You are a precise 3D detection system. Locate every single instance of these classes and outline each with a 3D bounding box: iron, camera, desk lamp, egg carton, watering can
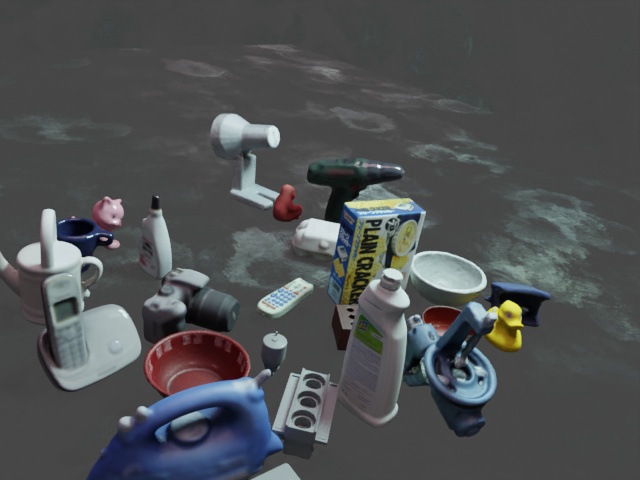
[{"bbox_3d":[-0.176,0.247,0.742,0.259,0.141,0.118,-7,33,-29],"label":"iron"},{"bbox_3d":[-0.220,0.117,1.010,0.136,0.101,0.143,15,29,10],"label":"camera"},{"bbox_3d":[-0.188,-0.215,1.516,0.202,0.213,0.118,22,30,21],"label":"desk lamp"},{"bbox_3d":[0.012,0.005,1.328,0.150,0.069,0.107,11,28,2],"label":"egg carton"},{"bbox_3d":[-0.466,0.042,0.970,0.173,0.194,0.100,-14,36,-37],"label":"watering can"}]

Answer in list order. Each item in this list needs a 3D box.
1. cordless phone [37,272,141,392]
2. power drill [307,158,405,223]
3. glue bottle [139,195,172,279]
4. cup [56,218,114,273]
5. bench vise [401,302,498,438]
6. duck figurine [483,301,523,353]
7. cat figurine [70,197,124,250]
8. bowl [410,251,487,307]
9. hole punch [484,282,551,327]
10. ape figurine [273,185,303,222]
[{"bbox_3d":[-0.350,0.123,0.867,0.093,0.185,0.148,27,32,28],"label":"cordless phone"},{"bbox_3d":[0.076,-0.107,1.407,0.229,0.208,0.075,12,28,3],"label":"power drill"},{"bbox_3d":[-0.327,-0.011,1.135,0.078,0.173,0.037,27,33,30],"label":"glue bottle"},{"bbox_3d":[-0.464,0.017,1.122,0.118,0.095,0.091,5,28,-8],"label":"cup"},{"bbox_3d":[0.199,0.175,0.915,0.122,0.220,0.206,-17,38,-40],"label":"bench vise"},{"bbox_3d":[0.369,0.160,1.140,0.078,0.086,0.104,3,29,-14],"label":"duck figurine"},{"bbox_3d":[-0.464,-0.039,1.201,0.067,0.118,0.128,30,34,33],"label":"cat figurine"},{"bbox_3d":[0.268,0.096,1.238,0.167,0.075,0.167,8,28,-4],"label":"bowl"},{"bbox_3d":[0.421,0.120,1.225,0.108,0.091,0.101,9,28,-1],"label":"hole punch"},{"bbox_3d":[-0.084,-0.097,1.460,0.076,0.092,0.077,-15,37,-38],"label":"ape figurine"}]
